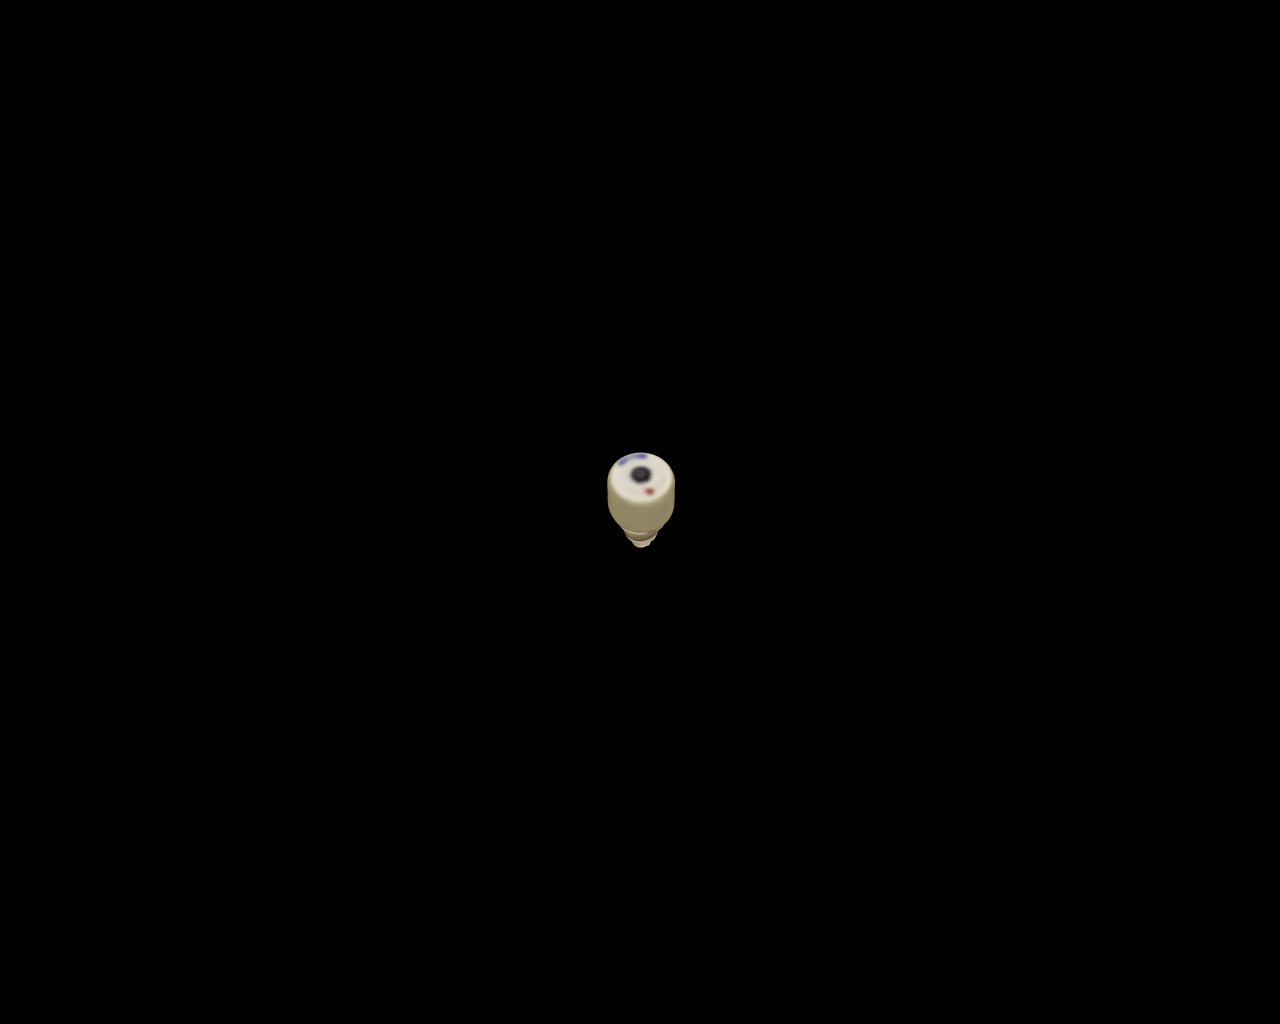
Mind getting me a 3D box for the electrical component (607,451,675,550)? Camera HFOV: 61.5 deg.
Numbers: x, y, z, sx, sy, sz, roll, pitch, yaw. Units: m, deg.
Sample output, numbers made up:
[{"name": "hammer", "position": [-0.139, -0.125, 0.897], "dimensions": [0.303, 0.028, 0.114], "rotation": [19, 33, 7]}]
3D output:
[{"name": "electrical component", "position": [0.001, -0.003, 0.650], "dimensions": [0.040, 0.040, 0.078], "rotation": [0, -34, 0]}]
